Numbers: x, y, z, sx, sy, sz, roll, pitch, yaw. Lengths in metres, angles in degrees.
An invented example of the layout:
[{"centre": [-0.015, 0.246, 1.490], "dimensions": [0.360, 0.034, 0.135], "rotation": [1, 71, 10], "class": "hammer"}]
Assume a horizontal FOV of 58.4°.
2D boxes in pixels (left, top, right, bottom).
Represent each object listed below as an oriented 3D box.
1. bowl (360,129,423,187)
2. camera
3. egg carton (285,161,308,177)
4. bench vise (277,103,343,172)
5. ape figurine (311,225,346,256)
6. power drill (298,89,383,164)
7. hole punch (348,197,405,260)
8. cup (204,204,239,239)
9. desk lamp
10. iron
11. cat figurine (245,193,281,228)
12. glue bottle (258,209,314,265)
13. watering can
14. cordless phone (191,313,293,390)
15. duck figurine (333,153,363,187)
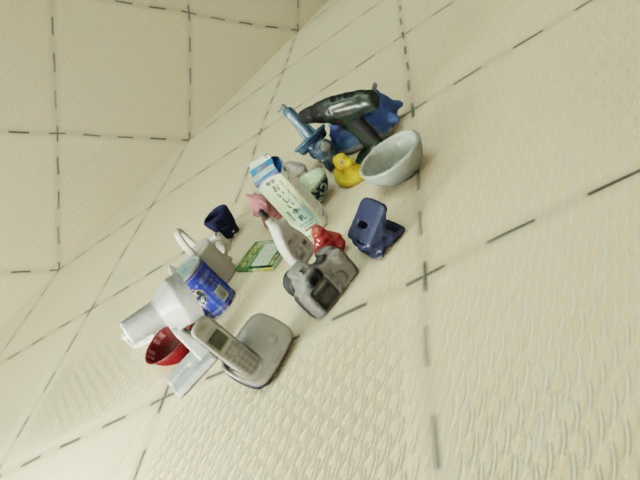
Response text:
[{"centre": [0.181, -0.180, 1.358], "dimensions": [0.167, 0.075, 0.167], "rotation": [-32, 28, 19], "class": "bowl"}, {"centre": [-0.018, 0.076, 1.208], "dimensions": [0.143, 0.101, 0.136], "rotation": [-51, 28, -18], "class": "camera"}, {"centre": [-0.106, -0.178, 1.747], "dimensions": [0.150, 0.069, 0.107], "rotation": [-47, 27, -11], "class": "egg carton"}, {"centre": [-0.021, -0.312, 1.666], "dimensions": [0.122, 0.220, 0.206], "rotation": [-51, 28, -18], "class": "bench vise"}, {"centre": [0.012, 0.005, 1.286], "dimensions": [0.078, 0.092, 0.076], "rotation": [-36, 27, 11], "class": "ape figurine"}, {"centre": [0.079, -0.300, 1.526], "dimensions": [0.229, 0.209, 0.076], "rotation": [-20, 34, 36], "class": "power drill"}, {"centre": [0.107, -0.026, 1.205], "dimensions": [0.101, 0.091, 0.108], "rotation": [-45, 27, -8], "class": "hole punch"}, {"centre": [-0.297, -0.044, 1.772], "dimensions": [0.091, 0.095, 0.117], "rotation": [-35, 27, 14], "class": "cup"}, {"centre": [-0.327, 0.208, 1.295], "dimensions": [0.203, 0.214, 0.117], "rotation": [-48, 27, -13], "class": "desk lamp"}, {"centre": [0.103, -0.341, 1.632], "dimensions": [0.257, 0.142, 0.118], "rotation": [-23, 32, 33], "class": "iron"}, {"centre": [-0.171, -0.102, 1.663], "dimensions": [0.067, 0.118, 0.127], "rotation": [-39, 27, 5], "class": "cat figurine"}, {"centre": [-0.086, -0.012, 1.351], "dimensions": [0.037, 0.173, 0.078], "rotation": [-8, 42, 48], "class": "glue bottle"}, {"centre": [-0.336, 0.049, 1.572], "dimensions": [0.173, 0.194, 0.100], "rotation": [-49, 27, -15], "class": "watering can"}, {"centre": [-0.153, 0.189, 1.122], "dimensions": [0.093, 0.185, 0.148], "rotation": [-10, 40, 46], "class": "cordless phone"}, {"centre": [0.066, -0.193, 1.520], "dimensions": [0.104, 0.086, 0.077], "rotation": [-2, 46, 52], "class": "duck figurine"}]
